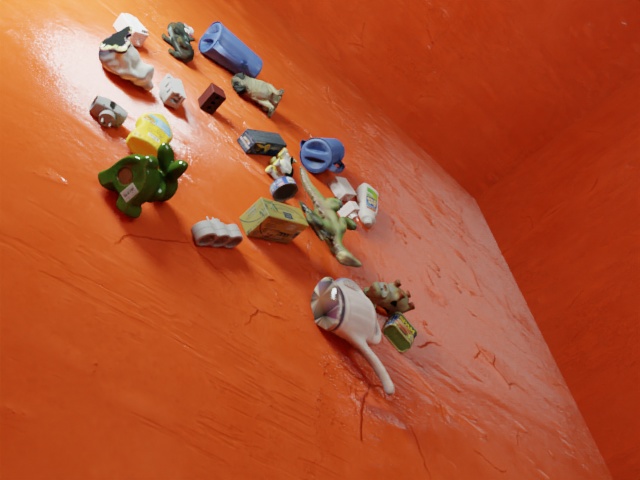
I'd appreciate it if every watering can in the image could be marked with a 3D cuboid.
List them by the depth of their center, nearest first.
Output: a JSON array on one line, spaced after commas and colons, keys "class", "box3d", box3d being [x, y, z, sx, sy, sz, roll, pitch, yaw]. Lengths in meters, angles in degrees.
[{"class": "watering can", "box3d": [0.090, 0.230, 1.362, 0.222, 0.102, 0.356, 27, 33, -36]}]

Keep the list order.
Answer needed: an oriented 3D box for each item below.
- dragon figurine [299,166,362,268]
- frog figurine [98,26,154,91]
[{"class": "dragon figurine", "box3d": [0.005, -0.080, 1.582, 0.414, 0.121, 0.242, 56, 11, 14]}, {"class": "frog figurine", "box3d": [-0.529, -0.482, 1.418, 0.140, 0.123, 0.156, 58, -11, 38]}]
